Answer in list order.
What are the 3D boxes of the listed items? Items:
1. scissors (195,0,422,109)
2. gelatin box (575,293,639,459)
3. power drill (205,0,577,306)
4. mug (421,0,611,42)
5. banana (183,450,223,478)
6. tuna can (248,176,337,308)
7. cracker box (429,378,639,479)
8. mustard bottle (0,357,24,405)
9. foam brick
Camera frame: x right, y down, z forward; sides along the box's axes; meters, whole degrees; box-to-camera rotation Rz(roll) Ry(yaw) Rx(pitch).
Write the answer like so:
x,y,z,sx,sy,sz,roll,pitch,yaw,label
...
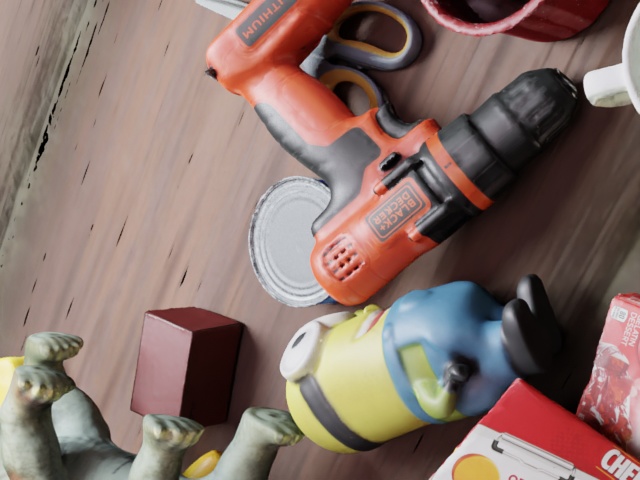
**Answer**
x,y,z,sx,sy,sz,roll,pitch,yaw,label
-0.019,-0.122,0.721,0.202,0.016,0.096,10,96,39,scissors
0.178,0.081,0.557,0.073,0.030,0.089,25,107,36,gelatin box
0.032,-0.082,0.631,0.184,0.057,0.188,-41,70,15,power drill
0.100,-0.151,0.581,0.117,0.081,0.093,-4,88,39,mug
-0.137,0.214,0.814,0.198,0.037,0.069,-24,77,37,banana
-0.005,0.001,0.702,0.086,0.033,0.086,1,92,39,tuna can
0.096,0.199,0.512,0.164,0.213,0.072,35,154,25,cracker box
-0.258,0.197,0.900,0.096,0.058,0.191,-16,82,39,mustard bottle
-0.097,0.091,0.767,0.051,0.052,0.078,19,103,37,foam brick
